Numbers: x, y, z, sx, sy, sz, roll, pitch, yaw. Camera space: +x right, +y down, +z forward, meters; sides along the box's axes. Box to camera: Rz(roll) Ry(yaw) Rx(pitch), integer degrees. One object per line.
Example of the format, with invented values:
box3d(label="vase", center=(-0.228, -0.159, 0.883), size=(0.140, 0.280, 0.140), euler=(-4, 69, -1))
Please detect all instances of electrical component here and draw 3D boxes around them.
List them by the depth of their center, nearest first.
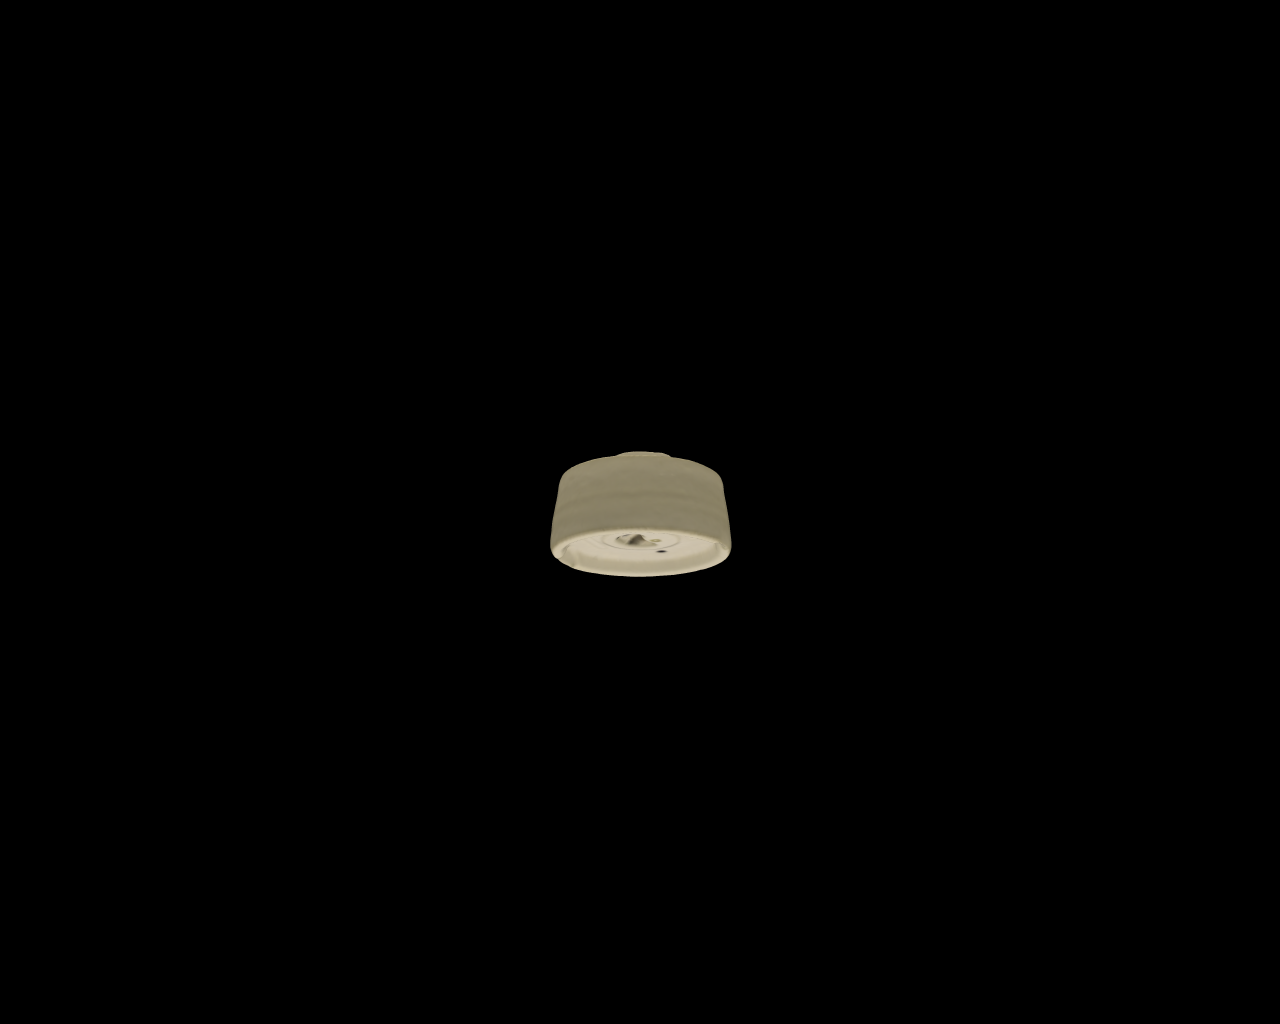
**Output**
box3d(label="electrical component", center=(0.001, -0.003, 0.650), size=(0.108, 0.060, 0.108), euler=(0, -17, 0))
